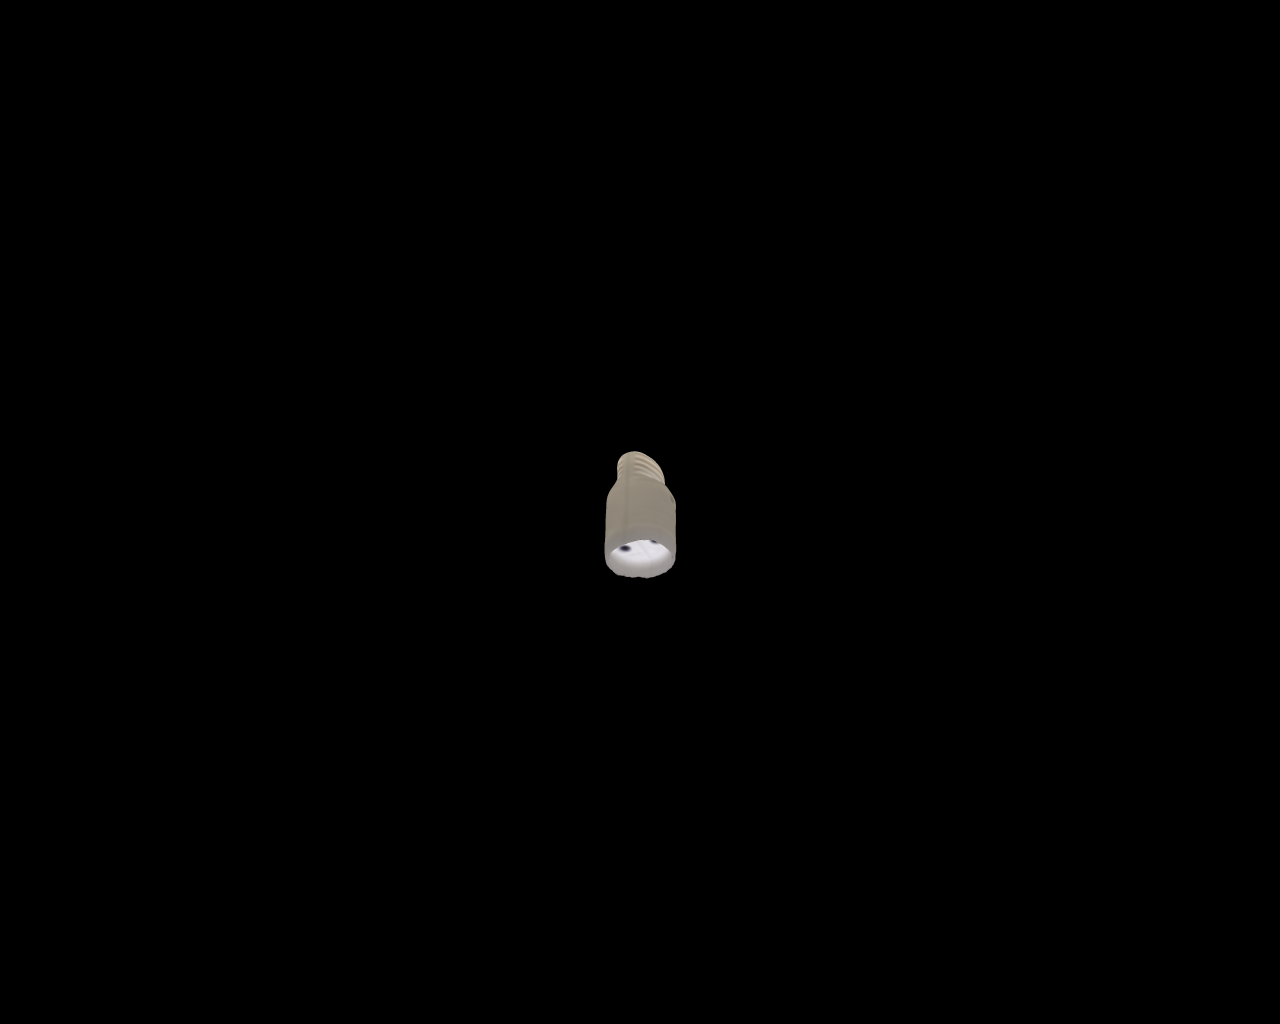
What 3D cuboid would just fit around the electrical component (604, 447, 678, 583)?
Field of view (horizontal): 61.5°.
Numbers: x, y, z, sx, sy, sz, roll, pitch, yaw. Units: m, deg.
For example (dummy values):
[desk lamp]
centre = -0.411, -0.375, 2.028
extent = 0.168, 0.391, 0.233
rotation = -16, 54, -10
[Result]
[electrical component]
centre = 0.001, -0.003, 0.650
extent = 0.043, 0.081, 0.043
rotation = 0, -38, 0
